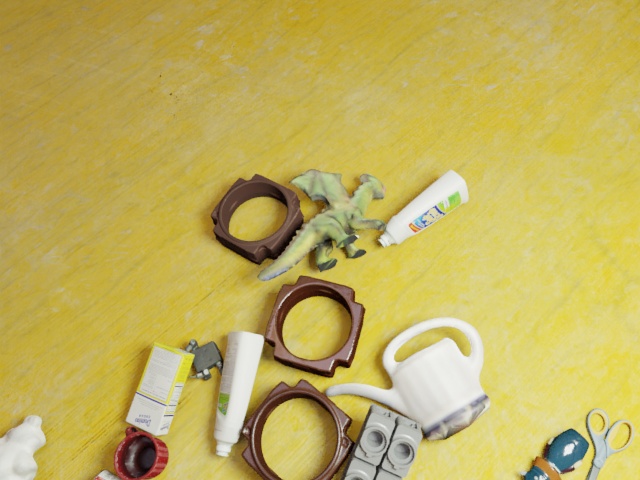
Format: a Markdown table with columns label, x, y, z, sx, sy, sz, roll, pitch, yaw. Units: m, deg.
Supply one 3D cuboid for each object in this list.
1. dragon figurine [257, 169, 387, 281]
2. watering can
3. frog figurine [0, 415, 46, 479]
| label | x | y | z | sx | sy | sz | roll | pitch | yaw |
| --- | --- | --- | --- | --- | --- | --- | --- | --- | --- |
| dragon figurine | 0.004 | -0.063 | 1.258 | 0.413 | 0.247 | 0.119 | -17 | -28 | -22 |
| watering can | 0.200 | 0.312 | 1.078 | 0.347 | 0.228 | 0.102 | -32 | -24 | 4 |
| frog figurine | -0.646 | 0.455 | 1.084 | 0.138 | 0.161 | 0.121 | 15 | -14 | 35 |
